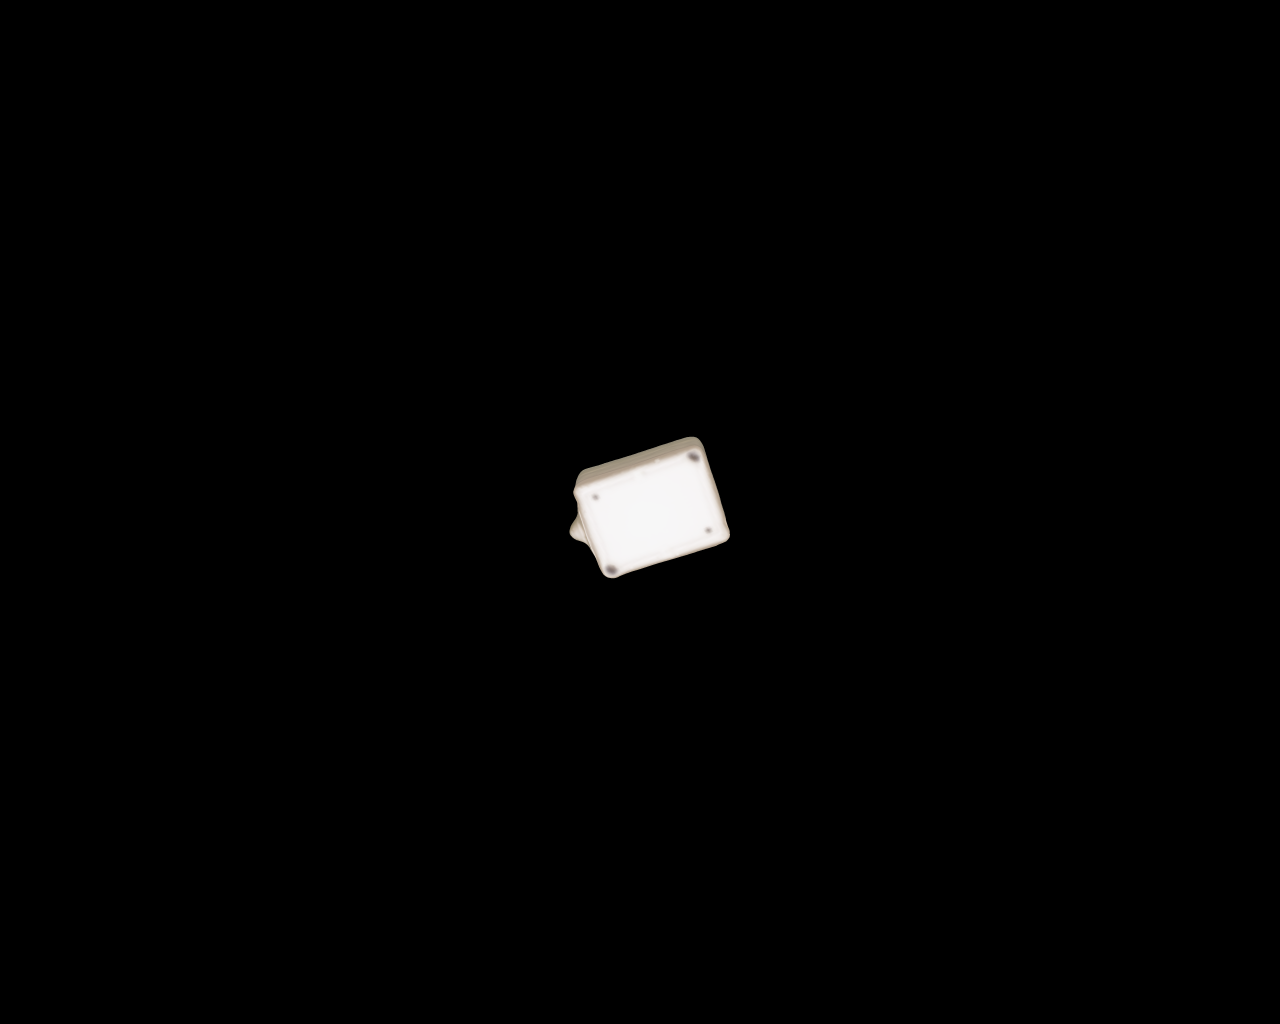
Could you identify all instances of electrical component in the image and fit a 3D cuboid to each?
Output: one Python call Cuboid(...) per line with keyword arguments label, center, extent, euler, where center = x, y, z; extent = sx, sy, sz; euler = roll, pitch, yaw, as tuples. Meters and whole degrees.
Cuboid(label="electrical component", center=(0.001, -0.003, 0.650), extent=(0.096, 0.061, 0.061), euler=(-18, 11, 4))
